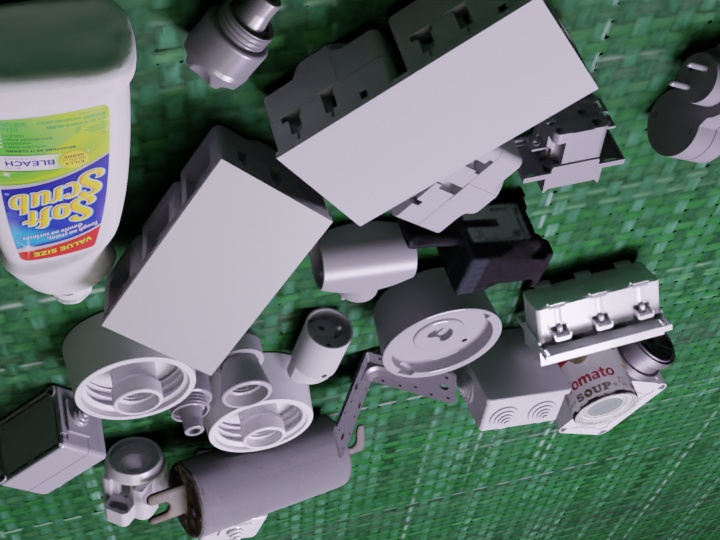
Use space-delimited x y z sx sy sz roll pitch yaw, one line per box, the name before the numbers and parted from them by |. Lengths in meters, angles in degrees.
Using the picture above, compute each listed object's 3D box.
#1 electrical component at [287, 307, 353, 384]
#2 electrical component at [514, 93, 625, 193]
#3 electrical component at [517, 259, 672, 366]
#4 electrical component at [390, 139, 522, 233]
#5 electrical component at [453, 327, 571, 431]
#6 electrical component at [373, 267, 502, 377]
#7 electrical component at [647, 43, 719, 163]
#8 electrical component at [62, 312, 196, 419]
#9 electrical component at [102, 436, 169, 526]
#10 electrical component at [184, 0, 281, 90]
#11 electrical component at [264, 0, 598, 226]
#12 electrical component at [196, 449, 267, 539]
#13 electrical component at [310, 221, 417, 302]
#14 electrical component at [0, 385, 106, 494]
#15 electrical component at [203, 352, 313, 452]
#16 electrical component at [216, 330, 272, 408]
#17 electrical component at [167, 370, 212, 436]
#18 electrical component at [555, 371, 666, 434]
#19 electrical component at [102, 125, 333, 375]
electrical component | -0.038 0.074 0.961 0.043 0.043 0.081 -3 144 -22
electrical component | 0.154 -0.097 0.800 0.081 0.042 0.063 -12 143 -9
electrical component | 0.216 0.038 1.003 0.121 0.078 0.063 -14 118 -6
electrical component | 0.067 -0.074 0.783 0.056 0.050 0.089 18 132 -42
electrical component | 0.143 0.106 1.046 0.100 0.099 0.048 -6 133 -18
electrical component | 0.063 0.041 0.943 0.108 0.060 0.108 -13 147 -8
electrical component | 0.257 -0.136 0.780 0.074 0.052 0.138 6 141 -32
electrical component | -0.188 0.084 0.889 0.108 0.060 0.108 -12 147 -8
electrical component | -0.217 0.199 1.041 0.058 0.078 0.057 17 127 15
electrical component | -0.071 -0.138 0.629 0.043 0.043 0.062 17 133 -41
electrical component | 0.044 -0.117 0.699 0.186 0.060 0.105 -29 146 17
electrical component | -0.138 0.239 1.111 0.062 0.096 0.061 -1 144 -24
electrical component | 0.000 0.000 0.869 0.077 0.043 0.079 -8 146 -15
electrical component | -0.266 0.148 0.946 0.096 0.061 0.061 -32 145 21
electrical component | -0.095 0.131 1.003 0.108 0.060 0.108 -12 147 -8
electrical component | -0.104 0.085 0.936 0.045 0.055 0.045 -12 147 -8
electrical component | -0.152 0.115 0.951 0.043 0.062 0.043 -12 147 -8
electrical component | 0.264 0.126 1.170 0.078 0.057 0.113 8 139 -34
electrical component | -0.101 -0.014 0.745 0.089 0.061 0.150 29 113 -26
